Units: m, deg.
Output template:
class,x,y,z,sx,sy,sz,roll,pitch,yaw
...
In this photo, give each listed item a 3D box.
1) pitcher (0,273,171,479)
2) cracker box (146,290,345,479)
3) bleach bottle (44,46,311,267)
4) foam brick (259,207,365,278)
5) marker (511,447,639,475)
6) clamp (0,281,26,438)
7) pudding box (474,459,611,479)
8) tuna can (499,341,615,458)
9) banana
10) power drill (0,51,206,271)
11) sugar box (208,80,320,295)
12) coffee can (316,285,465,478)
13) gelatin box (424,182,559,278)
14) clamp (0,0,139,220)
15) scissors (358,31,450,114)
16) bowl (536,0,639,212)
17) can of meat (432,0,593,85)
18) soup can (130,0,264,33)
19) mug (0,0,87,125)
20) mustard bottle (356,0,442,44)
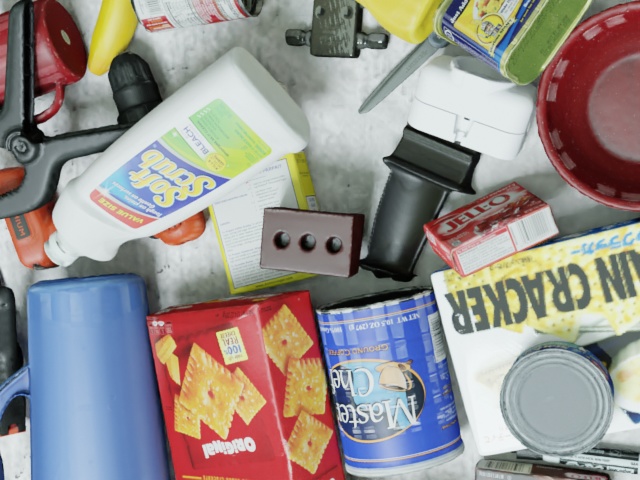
class,x,y,z,sx,sy,sz,roll,pitch,yaw
pitcher,-0.217,0.156,0.980,0.145,0.149,0.243,-4,90,30
cracker box,-0.066,0.157,0.930,0.165,0.071,0.214,-8,92,47
bleach bottle,-0.134,-0.052,0.914,0.251,0.068,0.102,-36,112,19
foam brick,-0.006,0.001,0.894,0.078,0.051,0.053,5,93,10
marker,0.221,0.182,0.898,0.121,0.020,0.020,4,96,18
clamp,-0.305,0.110,1.027,0.039,0.120,0.171,-11,96,-17
pudding box,0.186,0.238,0.904,0.114,0.039,0.090,5,97,18
tuna can,0.184,0.122,0.826,0.086,0.033,0.086,3,98,18
banana,-0.187,-0.253,0.986,0.070,0.037,0.198,2,94,41
power drill,-0.212,-0.063,0.998,0.188,0.057,0.184,-20,86,19
sugar box,-0.054,-0.046,0.954,0.093,0.048,0.176,-14,88,16
coffee can,0.059,0.117,0.901,0.103,0.102,0.140,-10,92,19
gelatin box,0.136,-0.010,0.864,0.089,0.073,0.030,-25,111,-3
clamp,-0.250,-0.085,0.955,0.164,0.036,0.210,36,109,-2
scissors,0.122,-0.168,0.899,0.096,0.016,0.202,35,105,12
bowl,0.254,-0.104,0.841,0.162,0.055,0.162,2,96,18
can of meat,0.151,-0.182,0.832,0.084,0.057,0.102,45,108,38
soup can,-0.109,-0.223,0.943,0.102,0.068,0.068,-6,93,19
mug,-0.268,-0.163,0.988,0.081,0.093,0.117,-17,73,14
mustard bottle,0.029,-0.249,0.893,0.192,0.058,0.096,35,93,21
